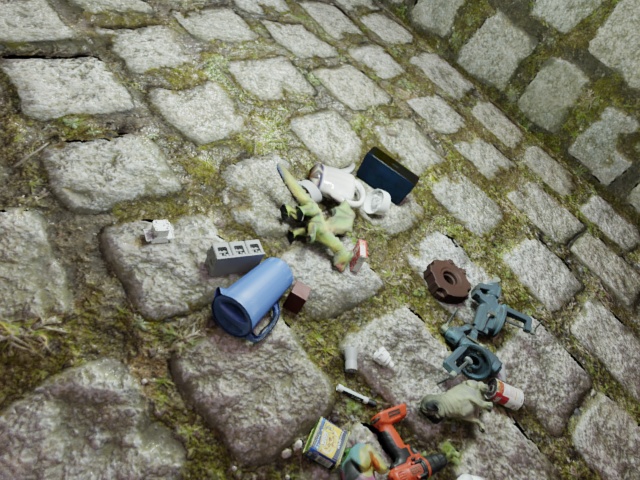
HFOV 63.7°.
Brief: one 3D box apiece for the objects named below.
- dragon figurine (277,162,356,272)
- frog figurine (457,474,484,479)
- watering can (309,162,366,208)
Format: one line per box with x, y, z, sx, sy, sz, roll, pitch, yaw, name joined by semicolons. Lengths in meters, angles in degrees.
0.005;-0.088;1.742;0.243;0.120;0.416;-4;69;-32;dragon figurine
0.359;0.653;1.279;0.158;0.121;0.140;26;61;-23;frog figurine
0.062;-0.229;1.954;0.224;0.102;0.356;18;31;-15;watering can
